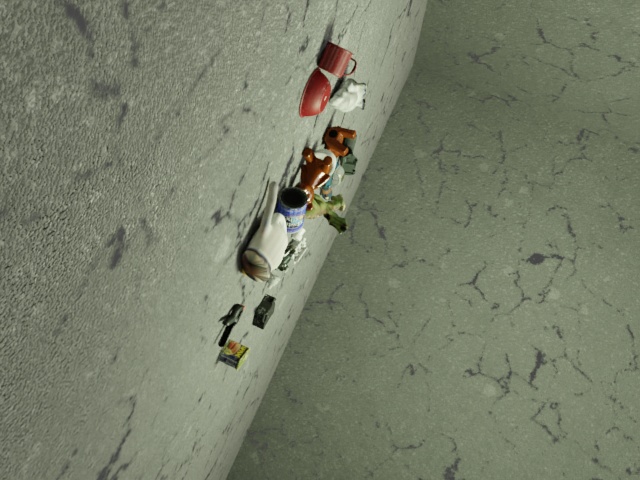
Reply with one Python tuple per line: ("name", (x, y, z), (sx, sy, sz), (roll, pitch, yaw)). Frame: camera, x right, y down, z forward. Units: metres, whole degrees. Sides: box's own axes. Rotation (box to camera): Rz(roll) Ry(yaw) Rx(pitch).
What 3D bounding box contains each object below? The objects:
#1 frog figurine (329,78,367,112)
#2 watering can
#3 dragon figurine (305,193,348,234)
("frog figurine", (0.091, -0.546, 1.968), (0.161, 0.124, 0.134), (-21, 158, -26))
("watering can", (-0.173, -0.008, 1.652), (0.339, 0.104, 0.229), (85, 26, -49))
("dragon figurine", (0.006, -0.105, 2.078), (0.120, 0.243, 0.418), (-66, 176, 32))
